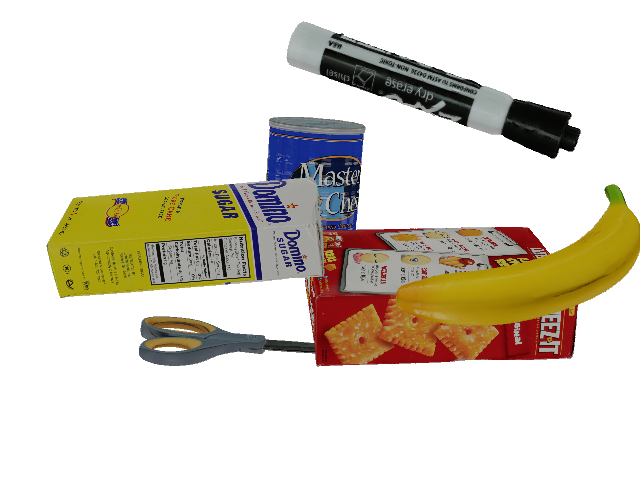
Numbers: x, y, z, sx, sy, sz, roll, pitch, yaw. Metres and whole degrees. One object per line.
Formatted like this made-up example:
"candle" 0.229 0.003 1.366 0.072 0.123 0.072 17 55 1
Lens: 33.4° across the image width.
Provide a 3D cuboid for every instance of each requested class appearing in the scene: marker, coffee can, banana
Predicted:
"marker" 0.044 -0.060 0.426 0.121 0.020 0.020 21 5 13
"coffee can" -0.008 -0.057 1.145 0.103 0.140 0.103 4 12 -1
"banana" 0.146 0.020 0.704 0.197 0.037 0.070 -22 35 -24

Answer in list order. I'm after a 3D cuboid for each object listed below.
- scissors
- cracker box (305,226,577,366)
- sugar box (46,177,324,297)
"scissors" -0.072 0.097 0.946 0.202 0.016 0.096 9 18 14
"cracker box" 0.096 0.046 0.930 0.213 0.072 0.164 -1 19 -4
"sugar box" -0.087 -0.004 0.723 0.176 0.048 0.093 -7 23 1
